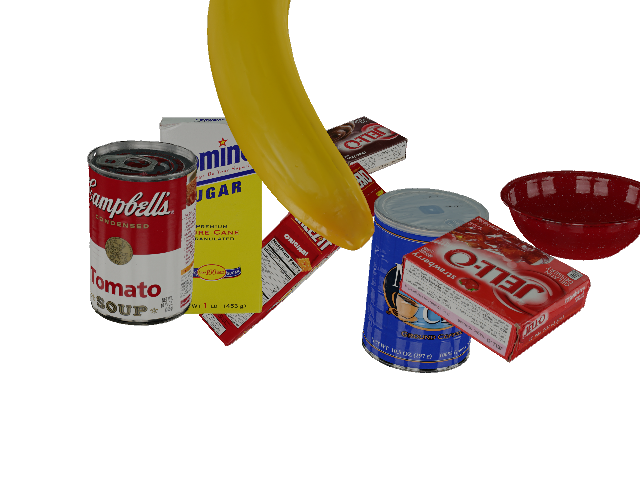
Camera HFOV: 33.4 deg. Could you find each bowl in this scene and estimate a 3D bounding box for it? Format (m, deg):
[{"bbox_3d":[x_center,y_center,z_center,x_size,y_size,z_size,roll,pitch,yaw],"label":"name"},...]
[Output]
[{"bbox_3d":[0.267,-0.022,1.104,0.162,0.055,0.162,-2,23,0],"label":"bowl"}]

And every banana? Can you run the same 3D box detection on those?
[{"bbox_3d":[-0.017,-0.083,0.486,0.069,0.198,0.037,-2,-31,-2],"label":"banana"}]

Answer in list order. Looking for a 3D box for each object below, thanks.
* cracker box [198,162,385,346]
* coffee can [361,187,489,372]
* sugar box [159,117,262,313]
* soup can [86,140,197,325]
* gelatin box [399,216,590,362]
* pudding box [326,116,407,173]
[{"bbox_3d":[-0.034,0.013,1.259,0.214,0.072,0.164,-43,-2,29],"label":"cracker box"},{"bbox_3d":[0.094,0.035,0.976,0.103,0.140,0.103,3,23,-2],"label":"coffee can"},{"bbox_3d":[-0.099,-0.023,0.970,0.093,0.176,0.048,-1,15,-5],"label":"sugar box"},{"bbox_3d":[-0.115,-0.006,0.683,0.068,0.102,0.068,4,23,-2],"label":"soup can"},{"bbox_3d":[0.104,0.026,0.643,0.073,0.030,0.089,-26,45,-37],"label":"gelatin box"},{"bbox_3d":[0.051,-0.128,1.485,0.113,0.039,0.090,-26,41,-32],"label":"pudding box"}]
